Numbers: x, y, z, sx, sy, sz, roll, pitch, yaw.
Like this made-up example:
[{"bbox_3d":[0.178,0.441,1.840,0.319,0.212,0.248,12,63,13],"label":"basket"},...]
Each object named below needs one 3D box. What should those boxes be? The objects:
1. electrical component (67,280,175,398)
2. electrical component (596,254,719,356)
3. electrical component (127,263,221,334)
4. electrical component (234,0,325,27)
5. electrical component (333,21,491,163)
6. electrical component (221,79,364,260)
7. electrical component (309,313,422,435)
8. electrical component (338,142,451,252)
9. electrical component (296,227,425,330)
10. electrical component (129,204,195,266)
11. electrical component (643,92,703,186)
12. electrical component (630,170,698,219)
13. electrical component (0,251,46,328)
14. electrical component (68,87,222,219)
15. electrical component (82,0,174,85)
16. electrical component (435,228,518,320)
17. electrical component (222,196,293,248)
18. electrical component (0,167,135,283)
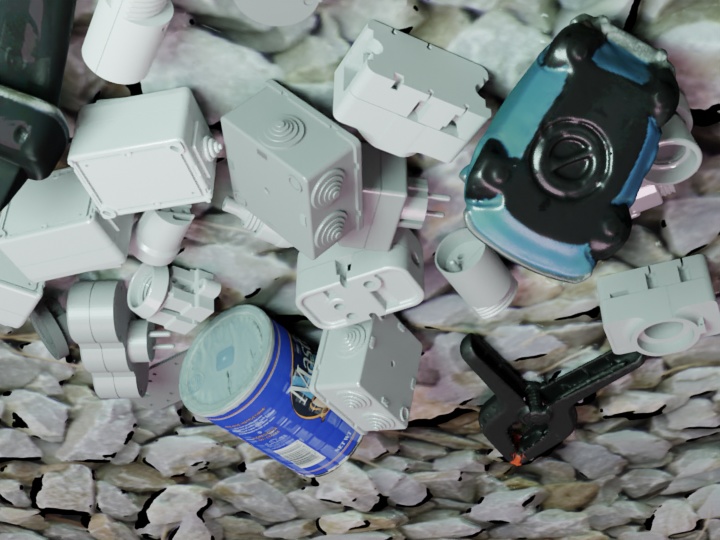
[{"bbox_3d":[-0.196,0.061,0.921,0.074,0.052,0.138,-1,142,2],"label":"electrical component"},{"bbox_3d":[0.245,0.032,0.880,0.089,0.055,0.050,-14,140,17],"label":"electrical component"},{"bbox_3d":[-0.155,0.021,0.876,0.055,0.048,0.066,21,139,-35],"label":"electrical component"},{"bbox_3d":[-0.014,-0.177,0.598,0.138,0.073,0.052,-25,136,28],"label":"electrical component"},{"bbox_3d":[0.031,-0.112,0.700,0.089,0.050,0.055,18,139,-21],"label":"electrical component"},{"bbox_3d":[-0.046,-0.065,0.724,0.100,0.048,0.099,38,152,26],"label":"electrical component"},{"bbox_3d":[0.008,0.081,0.910,0.048,0.099,0.099,-8,143,32],"label":"electrical component"},{"bbox_3d":[0.027,-0.050,0.781,0.077,0.047,0.065,7,141,-8],"label":"electrical component"},{"bbox_3d":[0.000,0.000,0.836,0.095,0.059,0.053,-18,139,22],"label":"electrical component"},{"bbox_3d":[-0.150,-0.032,0.813,0.040,0.040,0.046,19,133,-22],"label":"electrical component"},{"bbox_3d":[0.202,-0.091,0.722,0.045,0.055,0.045,0,142,0],"label":"electrical component"},{"bbox_3d":[0.207,-0.067,0.764,0.062,0.048,0.048,-21,138,16],"label":"electrical component"},{"bbox_3d":[-0.295,-0.003,0.831,0.096,0.061,0.061,21,137,-25],"label":"electrical component"},{"bbox_3d":[-0.139,-0.083,0.729,0.096,0.061,0.061,-8,141,11],"label":"electrical component"},{"bbox_3d":[-0.137,-0.156,0.650,0.043,0.043,0.081,17,139,-20],"label":"electrical component"},{"bbox_3d":[0.097,0.007,0.858,0.043,0.043,0.081,-19,138,23],"label":"electrical component"},{"bbox_3d":[-0.073,-0.040,0.806,0.061,0.035,0.035,20,138,-20],"label":"electrical component"},{"bbox_3d":[-0.207,-0.035,0.790,0.096,0.061,0.061,-12,141,15],"label":"electrical component"}]
